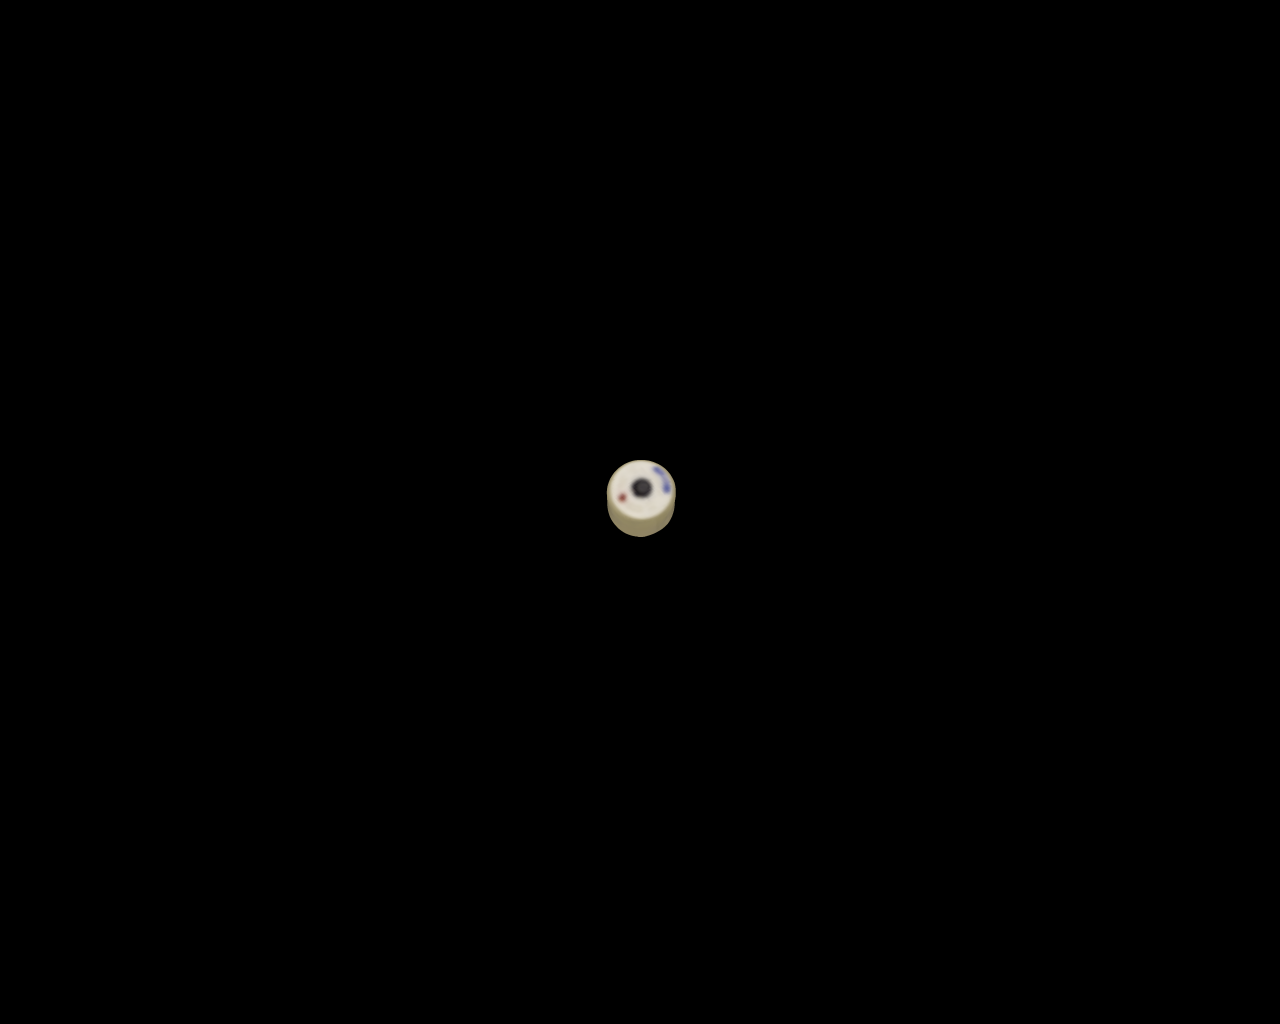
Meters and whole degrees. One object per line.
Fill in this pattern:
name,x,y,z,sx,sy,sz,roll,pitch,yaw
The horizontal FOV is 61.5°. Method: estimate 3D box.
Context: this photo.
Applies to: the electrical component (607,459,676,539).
electrical component,0.001,-0.003,0.650,0.040,0.040,0.078,0,-19,0
